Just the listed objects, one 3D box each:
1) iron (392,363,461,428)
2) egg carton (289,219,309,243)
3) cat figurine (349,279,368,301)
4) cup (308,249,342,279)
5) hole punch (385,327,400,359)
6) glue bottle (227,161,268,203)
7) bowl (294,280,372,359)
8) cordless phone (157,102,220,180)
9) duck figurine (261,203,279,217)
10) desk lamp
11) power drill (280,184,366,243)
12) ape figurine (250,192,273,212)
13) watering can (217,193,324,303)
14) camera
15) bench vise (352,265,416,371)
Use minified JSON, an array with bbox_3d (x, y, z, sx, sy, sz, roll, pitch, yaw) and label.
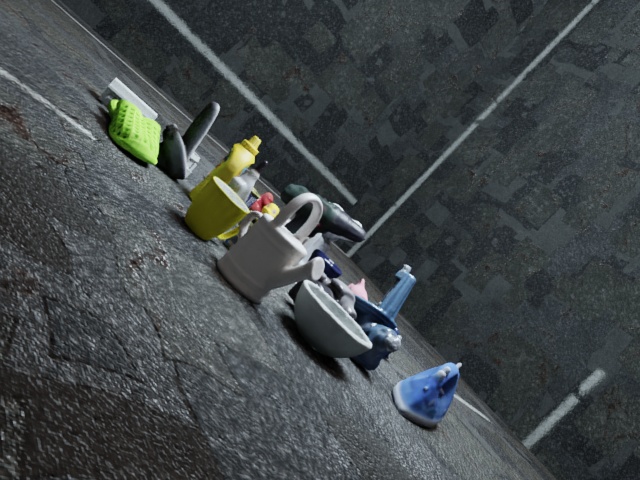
[{"bbox_3d":[0.243,0.313,1.222,0.118,0.141,0.259,45,4,21],"label":"iron"},{"bbox_3d":[-0.093,-0.014,1.789,0.150,0.069,0.107,43,4,-8],"label":"egg carton"},{"bbox_3d":[0.077,0.147,1.466,0.067,0.117,0.127,43,4,-12],"label":"cat figurine"},{"bbox_3d":[-0.009,0.081,1.448,0.092,0.095,0.117,43,4,-14],"label":"cup"},{"bbox_3d":[0.163,0.245,1.514,0.108,0.091,0.101,46,4,34],"label":"hole punch"},{"bbox_3d":[-0.162,-0.088,1.094,0.037,0.173,0.078,45,4,18],"label":"glue bottle"},{"bbox_3d":[0.008,0.153,1.010,0.167,0.074,0.167,44,4,-3],"label":"bowl"},{"bbox_3d":[-0.286,-0.232,1.261,0.094,0.185,0.147,42,4,-32],"label":"cordless phone"},{"bbox_3d":[-0.150,-0.064,1.618,0.077,0.086,0.105,45,4,14],"label":"duck figurine"},{"bbox_3d":[0.015,0.006,1.625,0.118,0.213,0.202,42,4,-34],"label":"desk lamp"},{"bbox_3d":[-0.032,-0.017,1.411,0.229,0.208,0.076,44,4,2],"label":"power drill"},{"bbox_3d":[-0.179,-0.106,1.727,0.076,0.092,0.078,47,5,40],"label":"ape figurine"},{"bbox_3d":[-0.062,0.008,0.938,0.172,0.194,0.101,45,4,9],"label":"watering can"},{"bbox_3d":[0.000,0.112,1.169,0.142,0.100,0.137,47,5,37],"label":"camera"},{"bbox_3d":[0.144,0.163,1.225,0.122,0.219,0.206,41,5,-43],"label":"bench vise"}]
